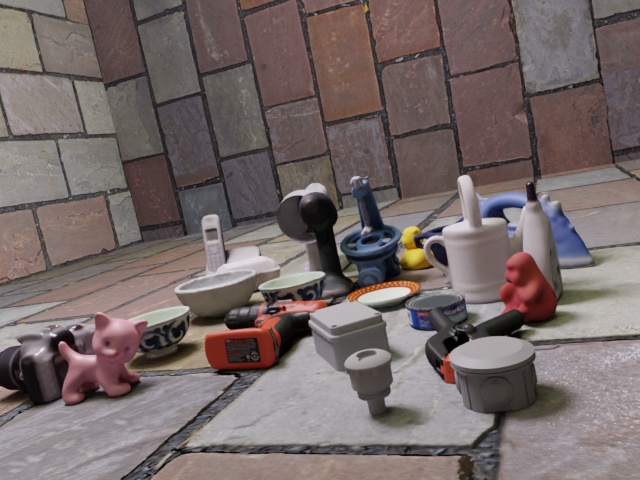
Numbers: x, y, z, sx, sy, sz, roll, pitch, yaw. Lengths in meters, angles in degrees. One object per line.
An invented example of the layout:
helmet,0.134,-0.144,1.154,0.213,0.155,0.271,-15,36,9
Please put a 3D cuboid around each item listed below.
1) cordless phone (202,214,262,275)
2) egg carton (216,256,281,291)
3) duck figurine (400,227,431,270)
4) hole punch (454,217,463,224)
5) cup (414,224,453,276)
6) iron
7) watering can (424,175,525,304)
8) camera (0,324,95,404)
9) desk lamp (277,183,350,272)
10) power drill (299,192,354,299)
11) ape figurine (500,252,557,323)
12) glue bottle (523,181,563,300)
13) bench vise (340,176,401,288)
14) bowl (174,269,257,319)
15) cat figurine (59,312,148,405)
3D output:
cordless phone,-0.230,0.021,1.465,0.147,0.185,0.094,-10,8,8
egg carton,-0.169,0.084,1.341,0.150,0.069,0.107,-14,8,-17
duck figurine,0.205,0.014,1.229,0.077,0.086,0.104,-13,8,-12
hole punch,0.290,-0.004,1.215,0.101,0.091,0.109,-11,7,6
cup,0.236,0.025,1.067,0.117,0.095,0.092,-8,8,27
iron,0.377,-0.026,1.053,0.119,0.141,0.257,-16,9,-30
watering can,0.252,-0.008,0.901,0.173,0.194,0.101,-13,8,-9
camera,-0.425,0.179,0.887,0.136,0.101,0.143,-9,8,21
desk lamp,-0.010,-0.025,1.360,0.117,0.213,0.203,-9,8,17
power drill,0.010,0.004,1.128,0.075,0.208,0.230,-11,7,6
ape figurine,0.268,0.061,0.753,0.076,0.092,0.078,-10,8,15
glue bottle,0.313,0.001,0.820,0.037,0.173,0.078,-6,9,35
bench vise,0.093,-0.021,1.144,0.121,0.220,0.207,-11,7,0
bowl,-0.201,0.113,1.148,0.167,0.075,0.167,-11,7,2
cat figurine,-0.304,0.157,0.804,0.127,0.118,0.067,-11,8,3
